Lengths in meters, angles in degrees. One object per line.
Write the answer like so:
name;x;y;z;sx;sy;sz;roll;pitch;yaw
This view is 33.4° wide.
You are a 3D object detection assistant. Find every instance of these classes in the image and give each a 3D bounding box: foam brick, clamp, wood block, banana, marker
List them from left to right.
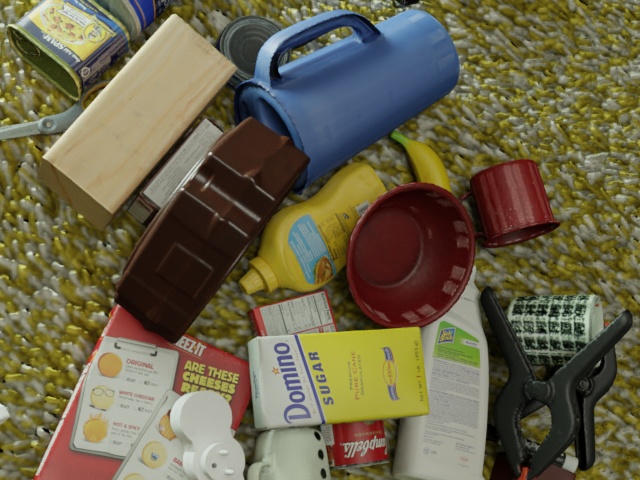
wood block;-0.189;-0.121;1.105;0.090;0.091;0.206;40;70;-8
banana;0.119;-0.030;1.232;0.069;0.037;0.198;-3;77;1
marker;0.233;0.234;1.208;0.121;0.020;0.020;21;73;-1
foam brick;0.237;0.274;1.194;0.078;0.051;0.053;24;71;-12
clamp;0.230;0.154;1.153;0.165;0.036;0.210;17;92;27
clamp;0.303;0.179;1.243;0.120;0.039;0.171;42;76;-13

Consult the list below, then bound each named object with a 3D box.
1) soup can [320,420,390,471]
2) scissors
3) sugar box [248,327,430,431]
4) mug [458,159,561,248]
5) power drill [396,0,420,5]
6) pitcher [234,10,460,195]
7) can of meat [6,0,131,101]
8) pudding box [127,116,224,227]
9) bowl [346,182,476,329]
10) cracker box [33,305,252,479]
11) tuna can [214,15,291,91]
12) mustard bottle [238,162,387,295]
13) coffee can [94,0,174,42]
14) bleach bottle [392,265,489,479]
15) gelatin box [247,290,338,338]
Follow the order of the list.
soup can;0.034;0.191;1.139;0.068;0.069;0.102;-4;79;-18
scissors;-0.272;-0.107;1.132;0.201;0.016;0.096;-29;89;-21
sugar box;0.019;0.140;1.084;0.176;0.048;0.093;-2;78;-19
mug;0.211;-0.040;1.241;0.117;0.093;0.081;-18;77;16
power drill;0.101;-0.395;1.291;0.187;0.057;0.184;45;66;-7
pitcher;0.034;-0.171;1.179;0.242;0.149;0.145;-32;85;-24
can of meat;-0.264;-0.212;1.129;0.102;0.057;0.083;39;67;7
pudding box;-0.150;-0.070;1.123;0.039;0.090;0.113;37;71;-8
bowl;0.087;0.014;1.154;0.161;0.055;0.162;-6;103;-26
cracker box;-0.177;0.196;1.069;0.164;0.072;0.213;27;71;-13
tuna can;-0.076;-0.209;1.206;0.086;0.034;0.086;4;77;-17
mustard bottle;-0.008;0.001;1.167;0.191;0.058;0.096;-34;117;-20
coffee can;-0.190;-0.298;1.152;0.103;0.103;0.140;42;70;-5
bleach bottle;0.149;0.148;1.188;0.102;0.068;0.251;17;72;-16
gelatin box;-0.026;0.100;1.159;0.089;0.030;0.073;-14;82;-19
